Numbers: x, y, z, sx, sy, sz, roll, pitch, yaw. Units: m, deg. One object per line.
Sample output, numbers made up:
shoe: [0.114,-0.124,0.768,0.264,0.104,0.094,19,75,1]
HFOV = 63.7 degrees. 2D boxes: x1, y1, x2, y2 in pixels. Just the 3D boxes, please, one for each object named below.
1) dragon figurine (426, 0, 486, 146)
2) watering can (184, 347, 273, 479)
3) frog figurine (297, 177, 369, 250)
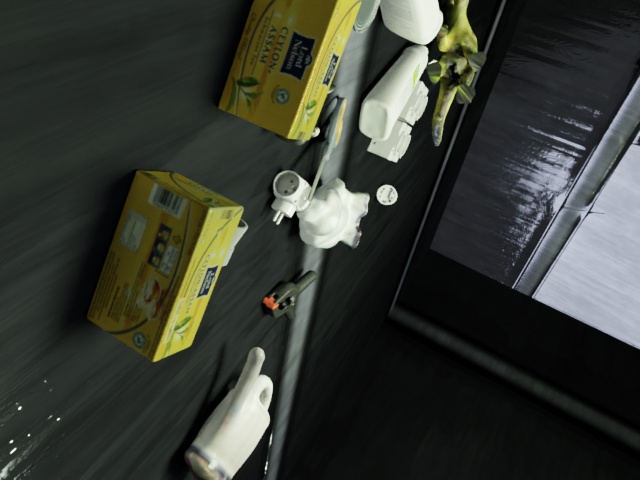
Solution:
dragon figurine: [0.317,-0.447,1.226,0.122,0.249,0.400,12,-38,4]
watering can: [-0.165,0.345,0.978,0.104,0.228,0.339,27,-33,16]
frog figurine: [0.003,-0.047,0.938,0.159,0.135,0.125,1,39,-47]
